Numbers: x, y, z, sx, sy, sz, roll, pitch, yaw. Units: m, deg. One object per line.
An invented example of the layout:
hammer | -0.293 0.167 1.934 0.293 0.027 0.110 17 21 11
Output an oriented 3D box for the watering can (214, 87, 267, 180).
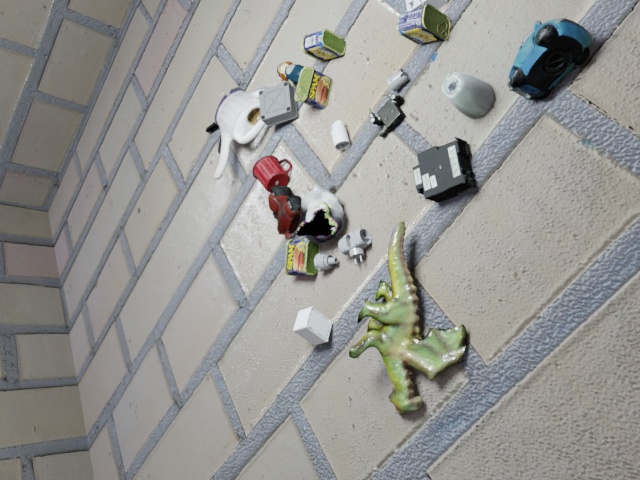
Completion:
watering can | -0.285 -0.379 1.726 0.347 0.102 0.228 -51 48 1

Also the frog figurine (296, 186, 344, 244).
frog figurine | 0.004 -0.070 1.394 0.162 0.122 0.135 -84 15 -65

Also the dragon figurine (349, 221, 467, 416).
dragon figurine | 0.207 0.185 1.122 0.244 0.122 0.408 20 98 30
